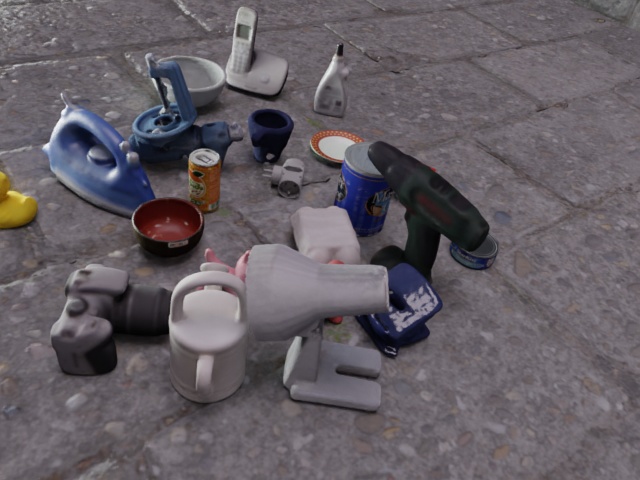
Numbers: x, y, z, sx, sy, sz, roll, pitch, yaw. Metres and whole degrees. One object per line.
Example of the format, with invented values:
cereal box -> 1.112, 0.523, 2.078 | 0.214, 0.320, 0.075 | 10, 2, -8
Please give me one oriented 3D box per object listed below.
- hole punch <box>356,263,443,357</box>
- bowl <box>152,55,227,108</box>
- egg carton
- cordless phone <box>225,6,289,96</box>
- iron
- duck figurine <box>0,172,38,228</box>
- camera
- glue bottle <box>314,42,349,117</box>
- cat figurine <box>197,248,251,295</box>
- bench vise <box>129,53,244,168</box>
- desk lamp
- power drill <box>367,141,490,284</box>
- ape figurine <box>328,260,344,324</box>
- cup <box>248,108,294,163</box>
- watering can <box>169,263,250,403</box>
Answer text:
hole punch -> 0.117, 0.103, 0.867 | 0.101, 0.091, 0.108 | -16, 48, -29
bowl -> -0.293, -0.345, 1.286 | 0.167, 0.075, 0.167 | 7, 41, -6
egg carton -> 0.009, 0.003, 0.970 | 0.107, 0.069, 0.150 | -2, 43, -16
cordless phone -> -0.144, -0.442, 1.348 | 0.147, 0.185, 0.094 | 16, 41, 4
iron -> -0.367, -0.146, 0.992 | 0.257, 0.141, 0.119 | 32, 45, 22
duck figurine -> -0.510, -0.071, 0.914 | 0.104, 0.086, 0.077 | 6, 41, -7
camera -> -0.270, 0.098, 0.770 | 0.137, 0.101, 0.143 | 6, 41, -7
glue bottle -> 0.035, -0.371, 1.321 | 0.078, 0.173, 0.037 | 12, 41, 0
cat figurine -> -0.115, 0.049, 0.851 | 0.127, 0.118, 0.067 | 19, 41, 7
bench vise -> -0.251, -0.238, 1.065 | 0.208, 0.220, 0.121 | -7, 44, -20
desk lamp -> 0.000, 0.107, 0.741 | 0.203, 0.213, 0.118 | 9, 41, -3
power drill -> 0.152, -0.027, 0.934 | 0.229, 0.208, 0.076 | 33, 45, 22
ape figurine -> 0.019, 0.071, 0.879 | 0.076, 0.092, 0.078 | 36, 46, 25
cup -> -0.107, -0.197, 1.148 | 0.091, 0.095, 0.118 | 21, 42, 10
watering can -> -0.141, 0.104, 0.724 | 0.101, 0.194, 0.172 | -12, 46, -25
